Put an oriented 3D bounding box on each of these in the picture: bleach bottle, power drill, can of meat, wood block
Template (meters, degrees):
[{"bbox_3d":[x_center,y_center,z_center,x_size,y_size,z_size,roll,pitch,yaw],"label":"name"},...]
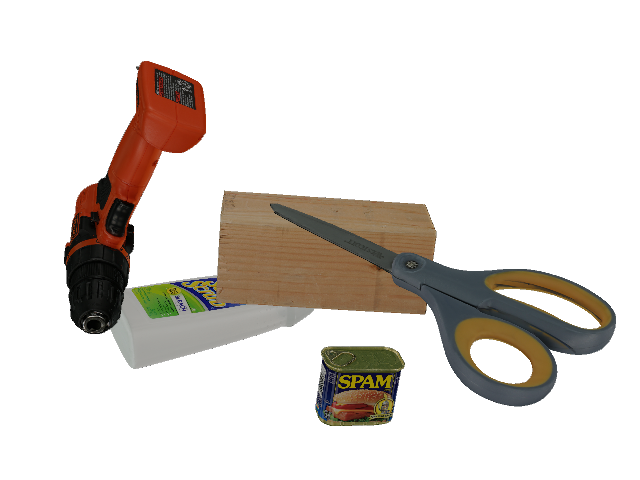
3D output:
[{"bbox_3d":[-0.110,0.075,1.228,0.250,0.068,0.103,-12,35,-22],"label":"bleach bottle"},{"bbox_3d":[-0.156,-0.038,0.868,0.057,0.188,0.184,21,29,-24],"label":"power drill"},{"bbox_3d":[0.047,0.182,1.329,0.102,0.084,0.057,2,23,-15],"label":"can of meat"},{"bbox_3d":[0.002,0.012,1.061,0.206,0.091,0.090,4,20,-4],"label":"wood block"}]

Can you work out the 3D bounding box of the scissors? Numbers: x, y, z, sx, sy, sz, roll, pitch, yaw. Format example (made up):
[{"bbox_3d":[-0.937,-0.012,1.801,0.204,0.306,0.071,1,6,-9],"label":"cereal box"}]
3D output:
[{"bbox_3d":[0.048,0.030,0.551,0.202,0.016,0.096,14,43,18],"label":"scissors"}]
